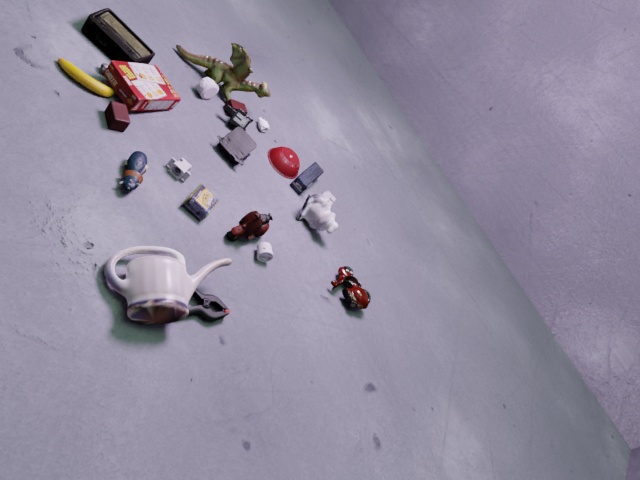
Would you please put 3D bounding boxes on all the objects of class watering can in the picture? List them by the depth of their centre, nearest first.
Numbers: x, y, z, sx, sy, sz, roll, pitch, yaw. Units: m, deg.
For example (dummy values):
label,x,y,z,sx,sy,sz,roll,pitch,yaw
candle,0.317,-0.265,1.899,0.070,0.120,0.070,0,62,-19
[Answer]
label,x,y,z,sx,sy,sz,roll,pitch,yaw
watering can,-0.389,0.115,1.372,0.347,0.102,0.229,6,51,-29

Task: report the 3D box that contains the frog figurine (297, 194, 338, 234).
label,x,y,z,sx,sy,sz,roll,pitch,yaw
frog figurine,0.006,-0.102,2.023,0.159,0.137,0.123,28,6,0

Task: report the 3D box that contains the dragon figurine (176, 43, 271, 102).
label,x,y,z,sx,sy,sz,roll,pitch,yaw
dragon figurine,-0.373,-0.702,2.084,0.406,0.239,0.125,40,40,-19
